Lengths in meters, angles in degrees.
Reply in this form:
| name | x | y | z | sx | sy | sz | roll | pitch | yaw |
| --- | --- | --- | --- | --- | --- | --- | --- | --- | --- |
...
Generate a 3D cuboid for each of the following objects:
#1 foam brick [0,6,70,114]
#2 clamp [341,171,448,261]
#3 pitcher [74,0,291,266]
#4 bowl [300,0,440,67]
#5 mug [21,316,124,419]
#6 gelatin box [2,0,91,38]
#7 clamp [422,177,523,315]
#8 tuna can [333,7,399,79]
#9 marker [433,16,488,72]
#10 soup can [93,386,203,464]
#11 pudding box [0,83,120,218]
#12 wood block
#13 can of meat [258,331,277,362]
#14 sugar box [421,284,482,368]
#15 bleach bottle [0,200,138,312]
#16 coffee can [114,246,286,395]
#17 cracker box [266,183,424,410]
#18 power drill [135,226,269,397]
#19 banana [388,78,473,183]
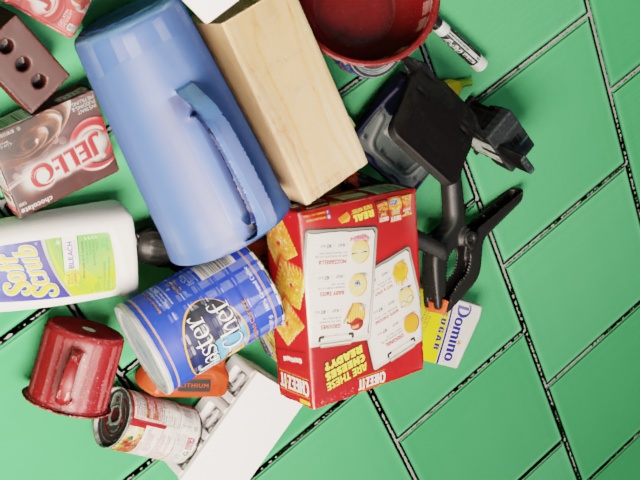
| name | x | y | z | sx | sy | sz | roll | pitch | yaw |
| --- | --- | --- | --- | --- | --- | --- | --- | --- | --- |
| foam brick | -0.276 | -0.164 | 0.964 | 0.053 | 0.051 | 0.078 | -47 | 129 | -9 |
| clamp | 0.080 | -0.013 | 1.249 | 0.120 | 0.039 | 0.171 | -26 | 121 | -11 |
| pitcher | -0.128 | -0.105 | 1.014 | 0.149 | 0.145 | 0.243 | -16 | 114 | 21 |
| bowl | 0.041 | -0.252 | 1.114 | 0.162 | 0.055 | 0.162 | 1 | 83 | -9 |
| mug | -0.248 | 0.129 | 1.077 | 0.093 | 0.117 | 0.081 | 16 | 96 | -4 |
| gelatin box | -0.239 | -0.240 | 0.970 | 0.073 | 0.030 | 0.089 | 27 | 93 | -39 |
| clamp | 0.185 | -0.005 | 1.345 | 0.164 | 0.036 | 0.210 | 19 | 83 | -40 |
| tuna can | 0.054 | -0.223 | 1.181 | 0.086 | 0.034 | 0.086 | -14 | 118 | -30 |
| marker | 0.157 | -0.237 | 1.257 | 0.121 | 0.020 | 0.020 | 32 | 90 | -40 |
| soup can | -0.189 | 0.205 | 1.178 | 0.102 | 0.069 | 0.068 | 24 | 95 | -40 |
| pudding box | -0.257 | -0.086 | 1.019 | 0.113 | 0.039 | 0.090 | -28 | 124 | -22 |
| wood block | -0.043 | -0.150 | 1.089 | 0.090 | 0.091 | 0.206 | -36 | 118 | -21 |
| can of meat | -0.035 | 0.107 | 1.231 | 0.057 | 0.084 | 0.102 | -34 | 125 | -19 |
| sugar box | 0.126 | 0.104 | 1.368 | 0.175 | 0.048 | 0.093 | 17 | 98 | -37 |
| bleach bottle | -0.304 | 0.030 | 1.025 | 0.250 | 0.068 | 0.102 | -13 | 117 | -28 |
| coffee can | -0.120 | 0.076 | 1.075 | 0.140 | 0.103 | 0.103 | -31 | 125 | -19 |
| cracker box | 0.028 | 0.055 | 1.161 | 0.163 | 0.072 | 0.214 | -14 | 107 | -36 |
| power drill | -0.141 | 0.077 | 1.161 | 0.184 | 0.057 | 0.188 | 8 | 105 | -37 |
| banana | 0.122 | -0.114 | 1.274 | 0.069 | 0.037 | 0.198 | 25 | 95 | -37 |
